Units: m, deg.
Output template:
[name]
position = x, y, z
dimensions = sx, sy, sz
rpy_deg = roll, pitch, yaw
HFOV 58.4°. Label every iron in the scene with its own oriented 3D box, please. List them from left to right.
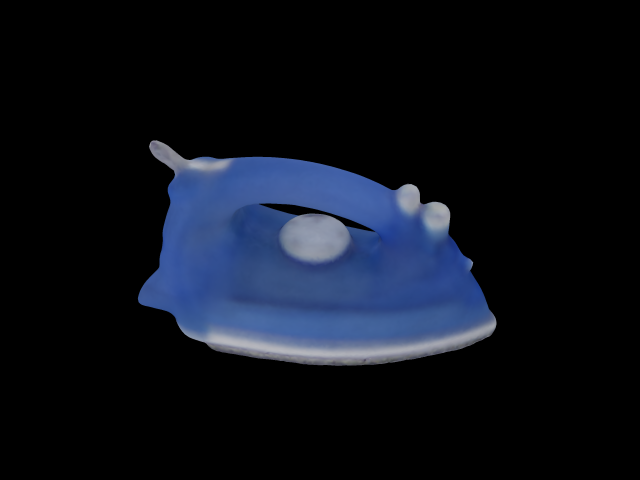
[iron]
position = 0.004, 0.001, 0.400
dimensions = 0.258, 0.141, 0.118
rpy_deg = 6, 43, 7
